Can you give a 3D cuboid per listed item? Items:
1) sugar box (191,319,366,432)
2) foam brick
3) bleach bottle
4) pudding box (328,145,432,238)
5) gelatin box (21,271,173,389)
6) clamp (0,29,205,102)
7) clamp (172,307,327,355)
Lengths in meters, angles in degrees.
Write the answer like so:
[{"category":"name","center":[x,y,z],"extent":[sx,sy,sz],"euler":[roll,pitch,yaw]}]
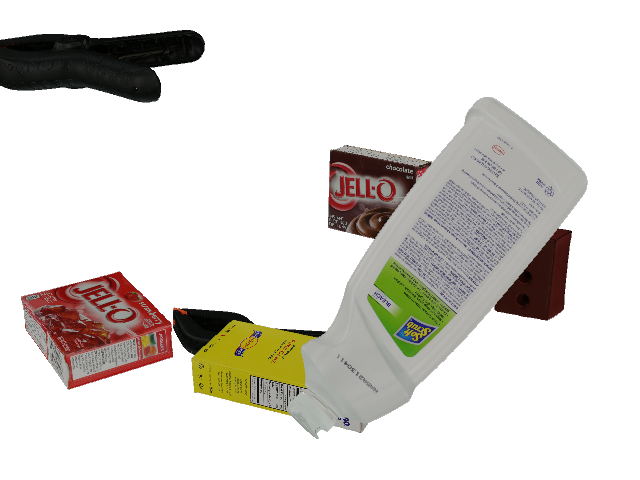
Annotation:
[{"category":"sugar box","center":[-0.026,0.127,1.030],"extent":[0.176,0.048,0.093],"euler":[7,24,21]},{"category":"foam brick","center":[0.195,0.028,0.979],"extent":[0.053,0.078,0.051],"euler":[9,16,28]},{"category":"bleach bottle","center":[0.065,0.025,0.722],"extent":[0.102,0.250,0.068],"euler":[41,-11,12]},{"category":"pudding box","center":[0.063,-0.050,1.155],"extent":[0.114,0.090,0.039],"euler":[13,23,31]},{"category":"gelatin box","center":[-0.149,0.056,0.707],"extent":[0.073,0.030,0.089],"euler":[-15,30,-28]},{"category":"clamp","center":[-0.173,-0.136,0.801],"extent":[0.172,0.039,0.120],"euler":[9,22,17]},{"category":"clamp","center":[-0.101,0.124,1.260],"extent":[0.210,0.036,0.164],"euler":[14,23,27]}]
